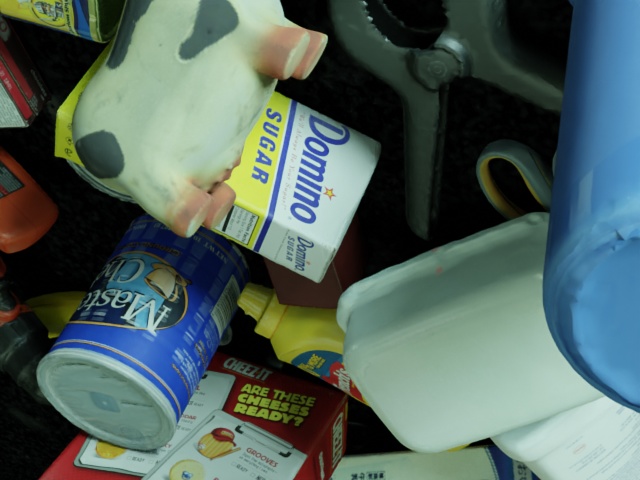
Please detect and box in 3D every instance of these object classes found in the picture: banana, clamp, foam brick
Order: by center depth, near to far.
[{"bbox_3d":[0.077,-0.097,0.553,0.165,0.036,0.210,-14,121,33],"label":"clamp"},{"bbox_3d":[-0.005,0.001,0.700,0.053,0.051,0.078,5,137,22],"label":"foam brick"},{"bbox_3d":[-0.041,0.155,0.901,0.120,0.039,0.172,45,136,-13],"label":"clamp"},{"bbox_3d":[-0.214,0.073,0.905,0.198,0.037,0.069,-16,130,39],"label":"banana"}]

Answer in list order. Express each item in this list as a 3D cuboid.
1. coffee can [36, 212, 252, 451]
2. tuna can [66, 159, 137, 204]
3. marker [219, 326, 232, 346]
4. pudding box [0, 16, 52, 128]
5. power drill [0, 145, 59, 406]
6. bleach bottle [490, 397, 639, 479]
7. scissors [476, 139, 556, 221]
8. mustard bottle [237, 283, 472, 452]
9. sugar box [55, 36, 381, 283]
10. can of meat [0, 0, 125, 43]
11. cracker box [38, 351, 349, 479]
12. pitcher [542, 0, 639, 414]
[{"bbox_3d":[-0.122,0.062,0.760,0.103,0.140,0.103,15,140,13],"label":"coffee can"},{"bbox_3d":[-0.128,-0.066,0.706,0.086,0.033,0.086,15,140,13],"label":"tuna can"},{"bbox_3d":[-0.123,0.083,0.880,0.121,0.020,0.020,-11,129,37],"label":"marker"},{"bbox_3d":[-0.247,-0.118,0.710,0.114,0.039,0.090,1,134,25],"label":"pudding box"},{"bbox_3d":[-0.245,0.025,0.815,0.184,0.057,0.188,42,140,15],"label":"power drill"},{"bbox_3d":[0.222,0.174,0.738,0.102,0.068,0.250,-41,116,3],"label":"bleach bottle"},{"bbox_3d":[0.177,0.005,0.634,0.201,0.016,0.096,41,139,-17],"label":"scissors"},{"bbox_3d":[0.028,0.083,0.765,0.191,0.058,0.096,29,160,-2],"label":"mustard bottle"},{"bbox_3d":[-0.058,-0.055,0.635,0.176,0.093,0.048,24,143,2],"label":"sugar box"},{"bbox_3d":[-0.153,-0.165,0.593,0.084,0.057,0.102,17,141,8],"label":"can of meat"},{"bbox_3d":[-0.095,0.178,0.772,0.164,0.213,0.072,16,129,20],"label":"cracker box"},{"bbox_3d":[0.164,-0.048,0.405,0.149,0.242,0.145,-26,117,37],"label":"pitcher"}]
